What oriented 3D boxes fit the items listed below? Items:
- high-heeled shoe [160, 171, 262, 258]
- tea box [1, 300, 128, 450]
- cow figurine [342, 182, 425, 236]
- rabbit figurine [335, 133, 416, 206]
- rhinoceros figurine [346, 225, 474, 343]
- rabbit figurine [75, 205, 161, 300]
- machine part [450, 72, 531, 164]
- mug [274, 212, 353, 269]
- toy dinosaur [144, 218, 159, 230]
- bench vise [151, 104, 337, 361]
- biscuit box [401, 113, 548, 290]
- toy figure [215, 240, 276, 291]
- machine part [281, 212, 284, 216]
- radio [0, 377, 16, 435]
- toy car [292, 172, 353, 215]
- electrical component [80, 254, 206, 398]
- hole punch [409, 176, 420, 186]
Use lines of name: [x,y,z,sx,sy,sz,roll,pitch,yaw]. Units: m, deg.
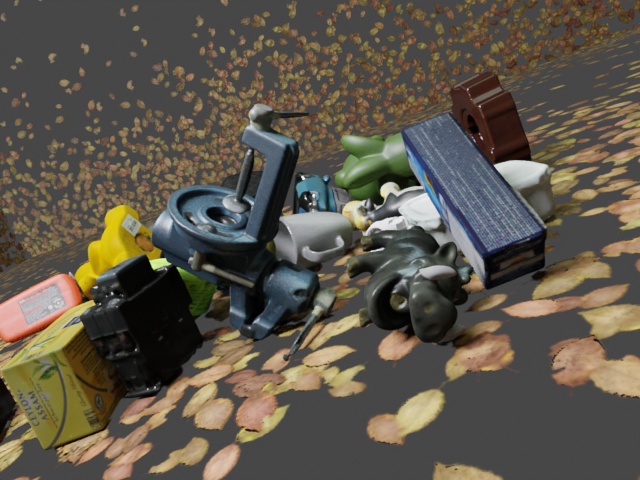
high-heeled shoe: [-0.154,-0.020,0.908,0.249,0.145,0.086,-23,44,-21]
tea box: [-0.261,0.135,0.594,0.068,0.098,0.170,-21,12,3]
cow figurine: [0.109,-0.039,0.771,0.167,0.068,0.098,-18,20,18]
rabbit figurine: [0.105,-0.127,0.840,0.159,0.121,0.170,1,-12,-25]
rhinoceros figurine: [0.085,0.039,0.500,0.112,0.073,0.190,-8,14,9]
rabbit figurine: [-0.349,0.054,0.906,0.173,0.121,0.162,-31,39,24]
machine part: [0.261,-0.174,0.840,0.056,0.179,0.179,-23,13,4]
mug: [-0.002,-0.002,0.771,0.107,0.080,0.110,-17,20,-28]
toy dinosaur: [-0.340,0.041,1.089,0.198,0.105,0.472,-34,21,-16]
bench vise: [-0.068,-0.017,0.563,0.224,0.240,0.129,30,29,19]
biscuit box: [0.148,-0.048,0.543,0.063,0.059,0.203,-22,47,2]
toy figure: [-0.131,0.029,0.798,0.082,0.089,0.180,18,-16,-25]
machine part: [-0.106,-0.033,0.981,0.079,0.079,0.243,-24,26,-10]
radio: [-0.482,0.230,0.611,0.230,0.073,0.131,-24,14,-12]
toy car: [0.007,-0.051,0.904,0.103,0.109,0.162,0,19,-10]
electrical component: [-0.194,0.087,0.594,0.058,0.134,0.115,-16,16,21]
hole punch: [0.176,-0.124,0.981,0.142,0.092,0.116,-2,60,44]
